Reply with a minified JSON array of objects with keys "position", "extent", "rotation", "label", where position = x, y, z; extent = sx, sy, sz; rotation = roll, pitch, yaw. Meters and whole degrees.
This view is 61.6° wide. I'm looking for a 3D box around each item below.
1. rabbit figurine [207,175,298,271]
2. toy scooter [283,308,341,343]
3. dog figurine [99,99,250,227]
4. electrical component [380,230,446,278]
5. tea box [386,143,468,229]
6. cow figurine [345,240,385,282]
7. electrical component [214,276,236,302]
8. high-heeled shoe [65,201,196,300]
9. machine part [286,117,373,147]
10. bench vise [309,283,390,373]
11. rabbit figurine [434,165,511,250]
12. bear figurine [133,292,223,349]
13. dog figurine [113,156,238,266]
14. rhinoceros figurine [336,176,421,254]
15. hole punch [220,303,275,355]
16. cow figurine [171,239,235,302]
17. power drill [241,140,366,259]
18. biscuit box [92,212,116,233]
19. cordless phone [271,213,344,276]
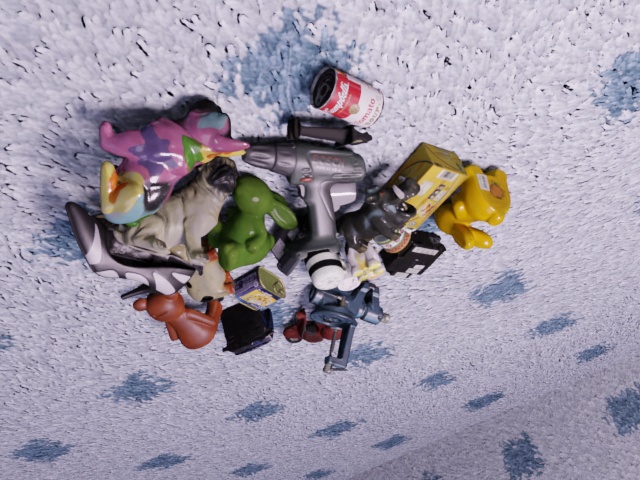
[{"position":[-0.123,-0.040,1.007],"extent":[0.159,0.121,0.170],"rotation":[-2,127,-24],"label":"rabbit figurine"},{"position":[-0.010,0.221,1.428],"extent":[0.184,0.075,0.135],"rotation":[-9,142,-2],"label":"toy scooter"},{"position":[-0.219,-0.118,0.822],"extent":[0.219,0.191,0.108],"rotation":[-2,179,-11],"label":"dog figurine"},{"position":[0.212,0.035,1.275],"extent":[0.115,0.058,0.134],"rotation":[12,136,-30],"label":"electrical component"},{"position":[0.199,-0.104,1.076],"extent":[0.098,0.068,0.169],"rotation":[12,137,-32],"label":"tea box"},{"position":[0.099,0.040,1.223],"extent":[0.068,0.098,0.167],"rotation":[-25,164,9],"label":"cow figurine"},{"position":[-0.237,0.097,1.205],"extent":[0.078,0.045,0.102],"rotation":[-43,148,-11],"label":"electrical component"},{"position":[-0.320,0.012,0.932],"extent":[0.145,0.086,0.248],"rotation":[-25,132,-9],"label":"high-heeled shoe"},{"position":[0.013,-0.178,0.905],"extent":[0.139,0.084,0.039],"rotation":[5,98,-18],"label":"machine part"},{"position":[0.064,0.215,1.326],"extent":[0.223,0.240,0.129],"rotation":[26,154,-26],"label":"bench vise"},{"position":[0.317,-0.057,1.137],"extent":[0.122,0.162,0.173],"rotation":[-4,162,-36],"label":"rabbit figurine"},{"position":[-0.319,0.157,1.214],"extent":[0.120,0.132,0.195],"rotation":[-27,125,13],"label":"bear figurine"},{"position":[-0.237,-0.066,0.903],"extent":[0.172,0.190,0.121],"rotation":[16,169,-26],"label":"dog figurine"},{"position":[0.117,-0.052,1.037],"extent":[0.190,0.073,0.112],"rotation":[-32,98,36],"label":"rhinoceros figurine"},{"position":[-0.174,0.221,1.336],"extent":[0.142,0.116,0.092],"rotation":[-22,152,9],"label":"hole punch"},{"position":[-0.263,0.048,1.082],"extent":[0.127,0.086,0.194],"rotation":[-25,128,-6],"label":"cow figurine"},{"position":[-0.031,-0.075,0.964],"extent":[0.232,0.086,0.207],"rotation":[-7,101,-23],"label":"power drill"},{"position":[-0.317,-0.030,0.988],"extent":[0.203,0.059,0.062],"rotation":[-14,144,-3],"label":"biscuit box"},{"position":[-0.002,-0.003,1.139],"extent":[0.184,0.089,0.146],"rotation":[-10,148,-41],"label":"cordless phone"}]
